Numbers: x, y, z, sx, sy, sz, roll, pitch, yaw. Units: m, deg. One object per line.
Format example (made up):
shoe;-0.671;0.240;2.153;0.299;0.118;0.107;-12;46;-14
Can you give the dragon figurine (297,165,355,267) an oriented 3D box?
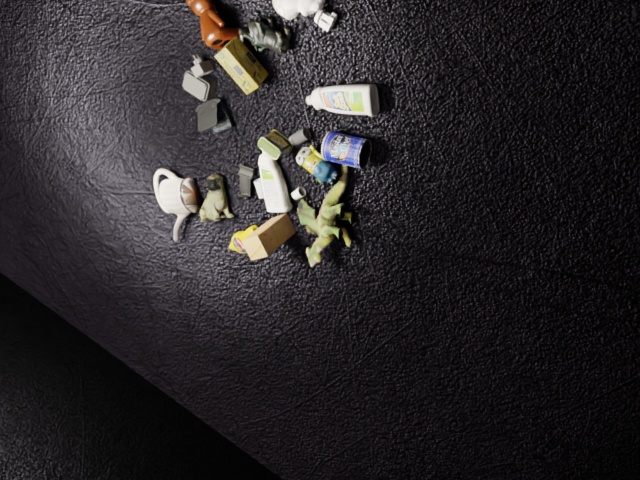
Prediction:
dragon figurine;0.006;-0.096;1.899;0.243;0.406;0.123;10;13;34

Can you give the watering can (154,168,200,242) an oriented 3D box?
watering can;-0.614;-0.151;2.249;0.224;0.342;0.106;0;25;31

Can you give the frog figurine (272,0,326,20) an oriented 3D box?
frog figurine;-0.068;-0.732;1.565;0.122;0.135;0.162;7;35;-53
